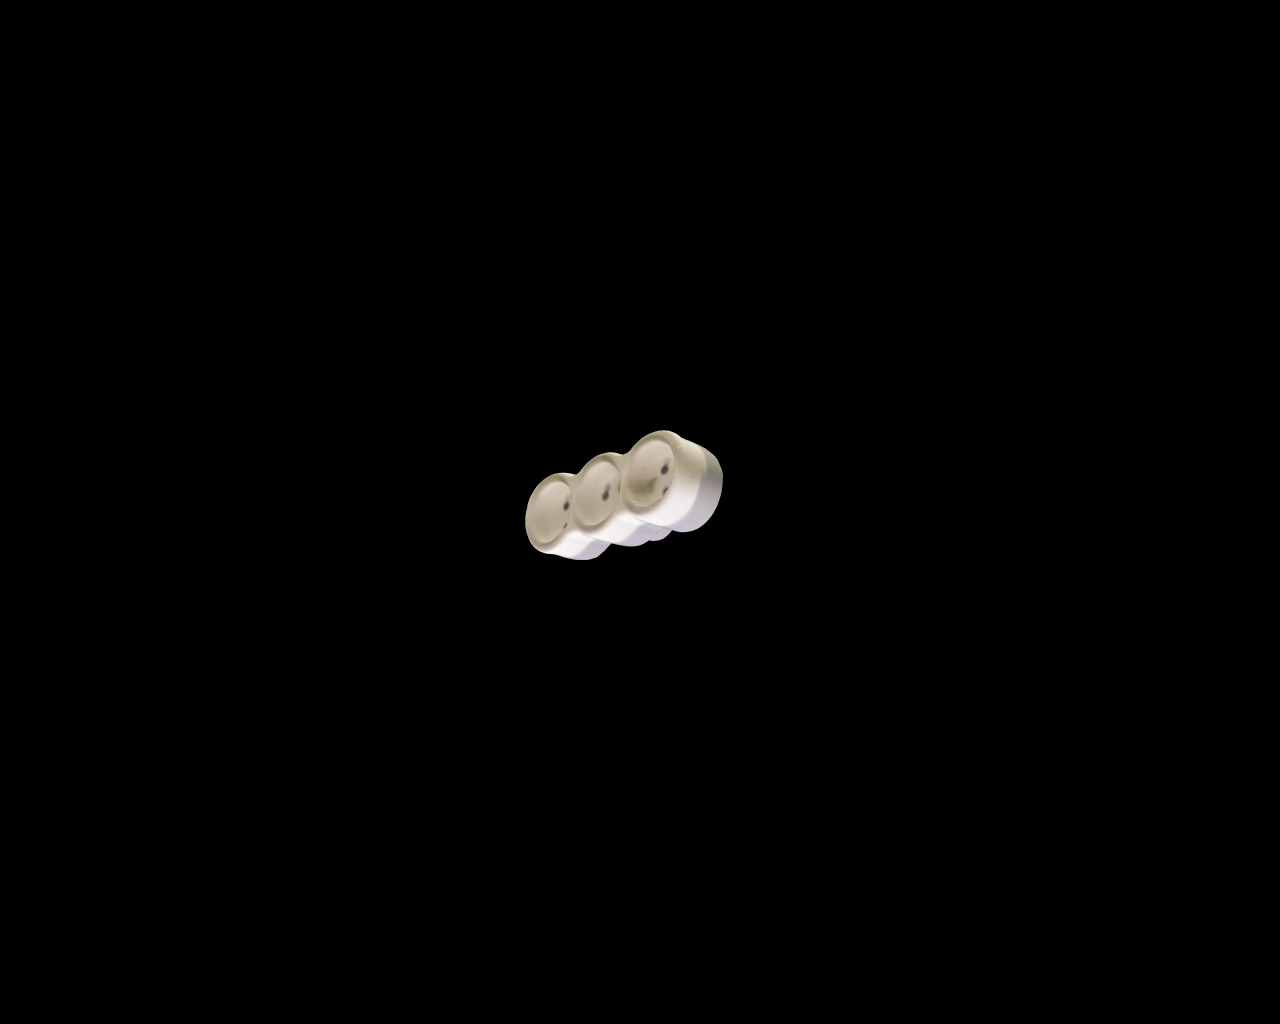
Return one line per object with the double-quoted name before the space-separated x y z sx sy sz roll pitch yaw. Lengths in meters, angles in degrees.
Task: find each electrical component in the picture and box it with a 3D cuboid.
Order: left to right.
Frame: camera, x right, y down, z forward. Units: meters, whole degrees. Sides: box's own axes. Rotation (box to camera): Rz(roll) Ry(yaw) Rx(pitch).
"electrical component" 0.001 -0.003 0.650 0.074 0.052 0.138 17 -26 -41
